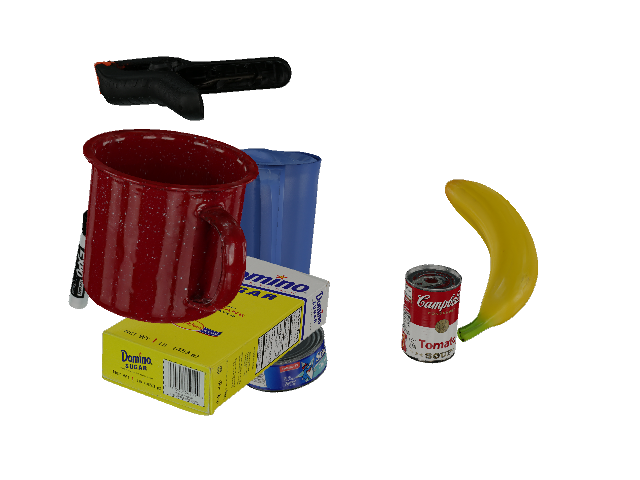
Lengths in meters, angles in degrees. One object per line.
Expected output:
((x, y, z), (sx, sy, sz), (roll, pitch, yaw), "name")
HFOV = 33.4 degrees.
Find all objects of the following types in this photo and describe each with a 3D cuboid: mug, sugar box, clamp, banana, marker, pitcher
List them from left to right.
((-0.231, 0.018, 1.051), (0.020, 0.121, 0.020), (12, 36, -9), "marker")
((-0.077, -0.003, 0.570), (0.093, 0.081, 0.117), (-10, 29, -41), "mug")
((-0.111, -0.131, 0.867), (0.172, 0.039, 0.120), (18, 26, 42), "clamp")
((-0.073, 0.064, 0.802), (0.093, 0.048, 0.176), (16, 27, 23), "sugar box")
((-0.070, 0.011, 1.312), (0.145, 0.243, 0.148), (12, 15, 37), "pitcher")
((0.142, 0.004, 0.880), (0.069, 0.037, 0.197), (-2, 38, 5), "banana")

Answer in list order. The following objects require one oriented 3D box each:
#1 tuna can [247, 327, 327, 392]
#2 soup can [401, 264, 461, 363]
((-0.037, 0.106, 1.001), (0.086, 0.034, 0.086), (-7, 24, 3), "tuna can")
((0.134, 0.089, 1.300), (0.068, 0.102, 0.068), (1, 24, -1), "soup can")
